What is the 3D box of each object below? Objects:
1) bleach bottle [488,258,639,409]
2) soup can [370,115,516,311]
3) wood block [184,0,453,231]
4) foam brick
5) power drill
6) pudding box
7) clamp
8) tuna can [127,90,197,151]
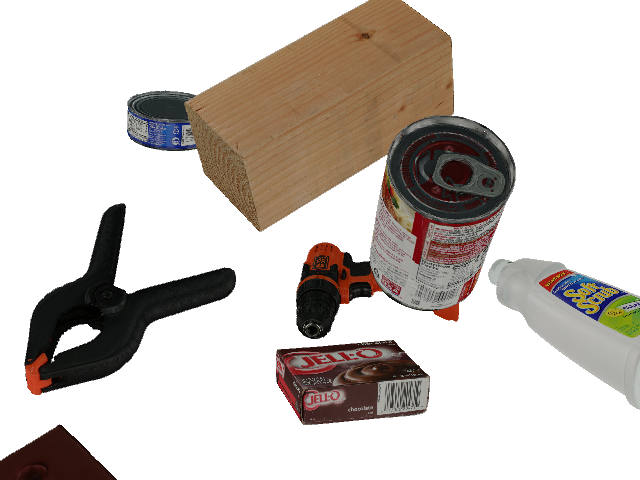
[{"bbox_3d":[0.249,0.073,1.038,0.102,0.068,0.251,-17,26,-27],"label":"bleach bottle"},{"bbox_3d":[0.065,-0.012,0.598,0.068,0.068,0.102,0,-32,-4],"label":"soup can"},{"bbox_3d":[0.003,-0.111,0.890,0.206,0.090,0.091,-32,53,-17],"label":"wood block"},{"bbox_3d":[-0.114,0.133,0.482,0.052,0.051,0.078,-31,44,-31],"label":"foam brick"},{"bbox_3d":[0.066,0.057,1.240,0.187,0.057,0.184,1,28,5],"label":"power drill"},{"bbox_3d":[0.026,0.120,0.913,0.113,0.039,0.090,-1,16,-16],"label":"pudding box"},{"bbox_3d":[-0.159,0.041,0.783,0.120,0.039,0.171,33,50,26],"label":"clamp"},{"bbox_3d":[-0.149,-0.119,1.061,0.086,0.034,0.086,6,26,-3],"label":"tuna can"}]
